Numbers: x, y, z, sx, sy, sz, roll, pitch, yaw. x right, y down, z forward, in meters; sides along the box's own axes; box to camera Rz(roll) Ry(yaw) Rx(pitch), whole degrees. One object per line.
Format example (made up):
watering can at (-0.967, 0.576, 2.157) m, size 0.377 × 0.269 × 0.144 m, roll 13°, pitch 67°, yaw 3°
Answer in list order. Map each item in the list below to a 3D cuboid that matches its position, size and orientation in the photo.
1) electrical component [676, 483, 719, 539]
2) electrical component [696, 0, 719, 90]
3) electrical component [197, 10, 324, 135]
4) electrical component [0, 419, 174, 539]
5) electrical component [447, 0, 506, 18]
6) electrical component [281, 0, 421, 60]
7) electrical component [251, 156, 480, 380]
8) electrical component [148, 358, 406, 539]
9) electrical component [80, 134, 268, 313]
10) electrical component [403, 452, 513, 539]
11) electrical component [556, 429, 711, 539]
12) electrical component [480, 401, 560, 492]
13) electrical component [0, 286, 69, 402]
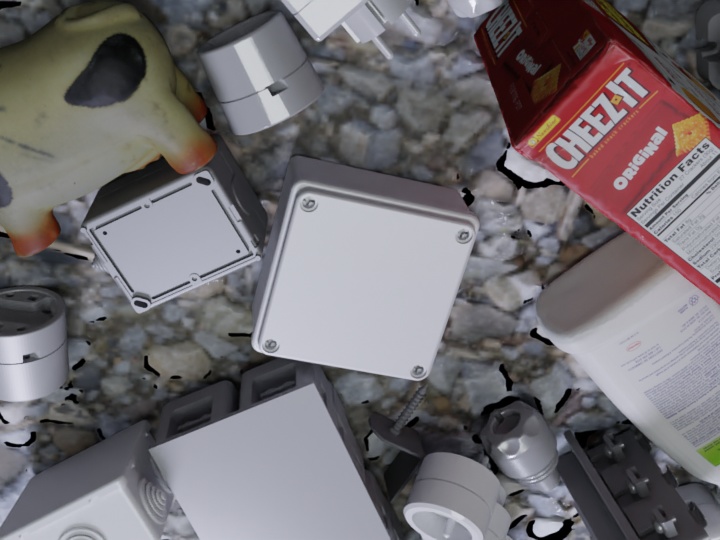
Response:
electrical component at (0.236, 0.208, 0.759) m, size 0.054 × 0.059 × 0.095 m, roll -14°, pitch 117°, yaw -1°
electrical component at (0.224, -0.124, 0.598) m, size 0.058 × 0.057 × 0.078 m, roll -11°, pitch 117°, yaw -2°
electrical component at (-0.054, -0.106, 0.571) m, size 0.055 × 0.055 × 0.047 m, roll -25°, pitch 113°, yaw 4°
electrical component at (-0.162, 0.145, 0.652) m, size 0.100 × 0.099 × 0.048 m, roll -27°, pitch 103°, yaw 6°
electrical component at (0.055, -0.166, 0.567) m, size 0.035 × 0.035 × 0.061 m, roll -25°, pitch 113°, yaw 5°
electrical component at (0.001, -0.145, 0.562) m, size 0.066 × 0.047 × 0.076 m, roll -38°, pitch 115°, yaw 11°
electrical component at (0.000, 0.000, 0.627) m, size 0.109 × 0.056 × 0.108 m, roll 11°, pitch 113°, yaw -13°
electrical component at (-0.041, 0.153, 0.684) m, size 0.105 × 0.060 × 0.186 m, roll -22°, pitch 111°, yaw 5°
electrical component at (-0.107, -0.026, 0.601) m, size 0.096 × 0.061 × 0.061 m, roll -23°, pitch 116°, yaw 12°
electrical component at (0.074, 0.159, 0.710) m, size 0.052 × 0.073 × 0.138 m, roll 8°, pitch 143°, yaw 25°
electrical component at (0.179, 0.159, 0.693) m, size 0.063 × 0.121 × 0.078 m, roll -28°, pitch 116°, yaw 3°
electrical component at (0.110, 0.120, 0.708) m, size 0.043 × 0.043 × 0.062 m, roll -33°, pitch 117°, yaw 8°
electrical component at (-0.196, 0.043, 0.623) m, size 0.055 × 0.055 × 0.047 m, roll -2°, pitch 119°, yaw -7°
